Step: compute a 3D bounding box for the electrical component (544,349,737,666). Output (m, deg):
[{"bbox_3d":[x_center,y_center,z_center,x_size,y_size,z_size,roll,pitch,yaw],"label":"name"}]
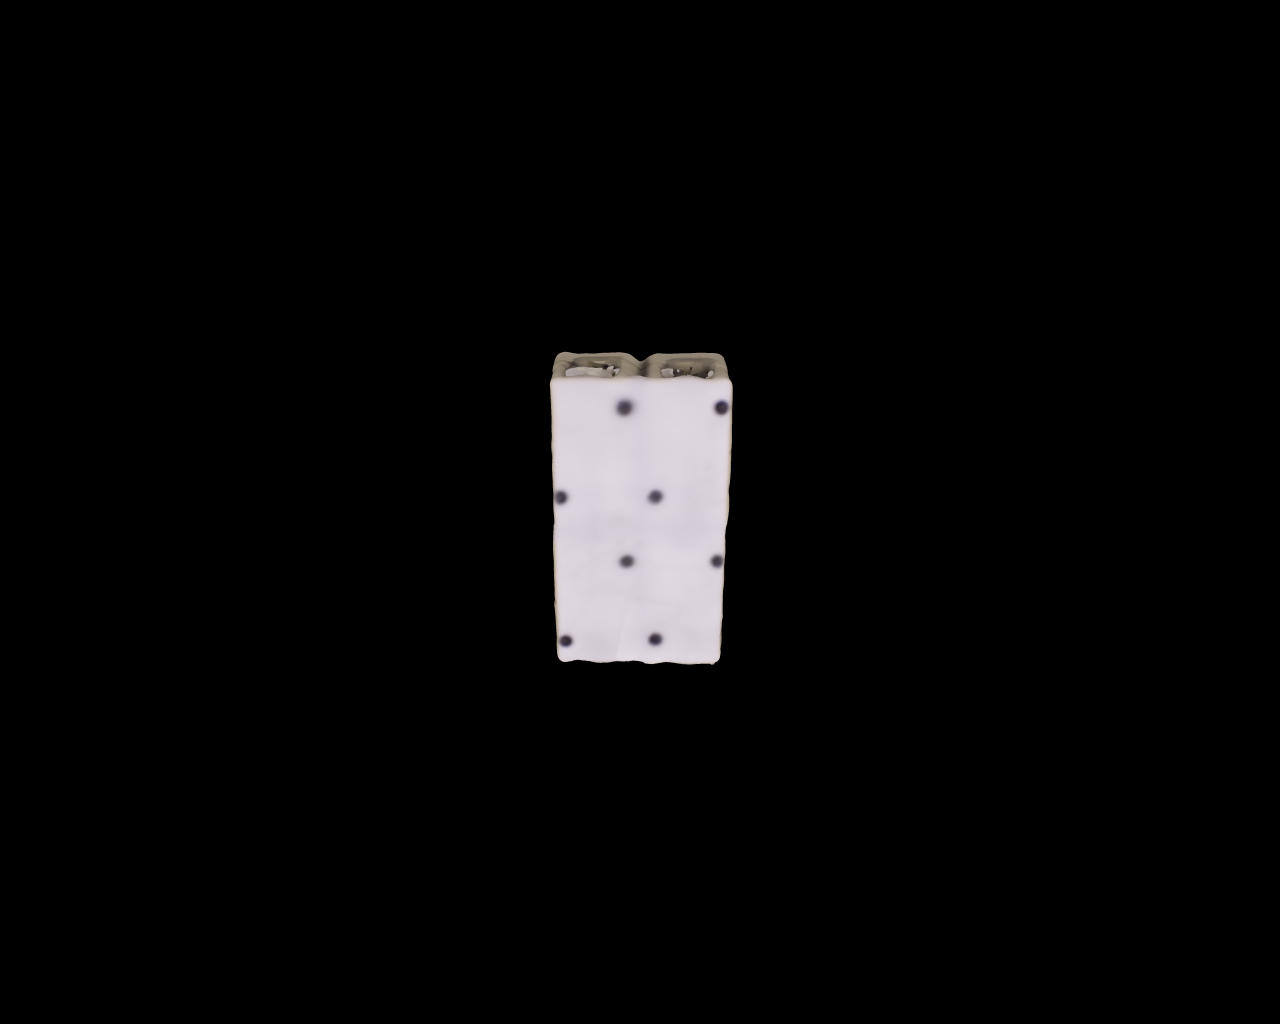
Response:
[{"bbox_3d":[0.001,-0.003,0.650,0.105,0.186,0.060,0,24,0],"label":"electrical component"}]
